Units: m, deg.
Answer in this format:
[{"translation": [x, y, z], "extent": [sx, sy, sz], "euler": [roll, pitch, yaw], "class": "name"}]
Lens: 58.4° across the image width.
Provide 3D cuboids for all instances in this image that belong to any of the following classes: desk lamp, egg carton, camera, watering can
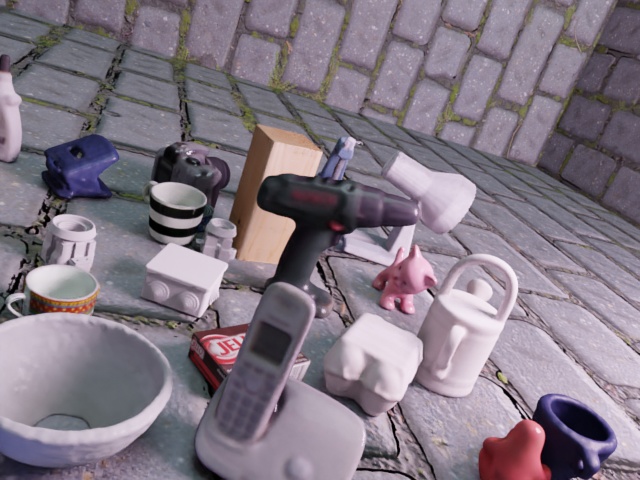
[{"translation": [0.172, -0.054, 1.119], "extent": [0.203, 0.213, 0.118], "euler": [17, 21, -7], "class": "desk lamp"}, {"translation": [0.068, 0.152, 0.725], "extent": [0.107, 0.069, 0.151], "euler": [26, 22, 14], "class": "egg carton"}, {"translation": [-0.228, -0.130, 1.099], "extent": [0.142, 0.101, 0.137], "euler": [34, 25, 32], "class": "camera"}, {"translation": [0.197, 0.104, 0.785], "extent": [0.101, 0.194, 0.173], "euler": [19, 21, -4], "class": "watering can"}]

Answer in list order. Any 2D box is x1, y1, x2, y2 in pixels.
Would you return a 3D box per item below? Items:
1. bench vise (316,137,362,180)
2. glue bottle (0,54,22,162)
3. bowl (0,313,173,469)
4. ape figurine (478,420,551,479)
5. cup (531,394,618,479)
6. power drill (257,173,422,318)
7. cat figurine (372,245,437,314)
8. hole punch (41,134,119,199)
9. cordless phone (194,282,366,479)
[{"translation": [0.005, -0.110, 1.095], "extent": [0.122, 0.220, 0.206], "euler": [8, 24, -29], "class": "bench vise"}, {"translation": [-0.530, -0.221, 0.949], "extent": [0.078, 0.173, 0.037], "euler": [20, 21, 0], "class": "glue bottle"}, {"translation": [-0.218, 0.138, 0.494], "extent": [0.167, 0.075, 0.167], "euler": [18, 21, -7], "class": "bowl"}, {"translation": [0.216, 0.236, 0.622], "extent": [0.077, 0.092, 0.076], "euler": [33, 25, 31], "class": "ape figurine"}, {"translation": [0.276, 0.246, 0.649], "extent": [0.091, 0.095, 0.118], "euler": [20, 21, 0], "class": "cup"}, {"translation": [0.008, 0.003, 0.840], "extent": [0.229, 0.208, 0.075], "euler": [20, 21, 0], "class": "power drill"}, {"translation": [0.145, 0.057, 0.959], "extent": [0.067, 0.118, 0.127], "euler": [14, 22, -15], "class": "cat figurine"}, {"translation": [-0.398, -0.126, 0.950], "extent": [0.101, 0.091, 0.108], "euler": [-2, 31, -45], "class": "hole punch"}, {"translation": [-0.021, 0.140, 0.512], "extent": [0.147, 0.185, 0.094], "euler": [24, 21, 9], "class": "cordless phone"}]
